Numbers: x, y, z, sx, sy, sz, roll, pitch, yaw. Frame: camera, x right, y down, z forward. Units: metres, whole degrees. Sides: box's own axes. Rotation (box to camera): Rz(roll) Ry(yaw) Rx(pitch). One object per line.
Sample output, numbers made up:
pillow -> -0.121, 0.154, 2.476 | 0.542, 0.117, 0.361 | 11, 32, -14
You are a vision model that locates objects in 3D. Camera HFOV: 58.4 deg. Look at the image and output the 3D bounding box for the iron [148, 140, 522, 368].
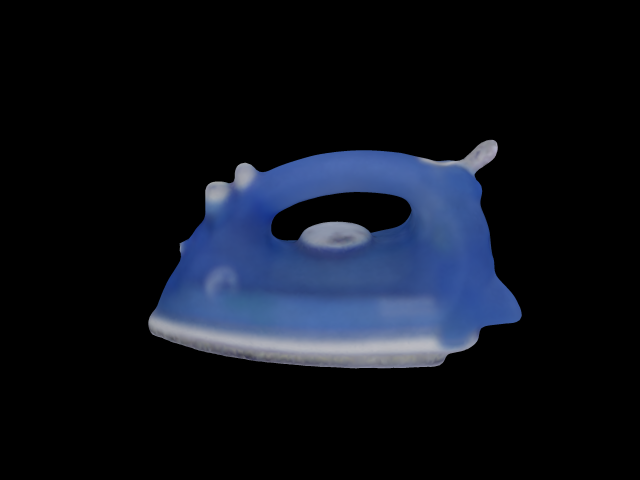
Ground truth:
iron -> 0.004, 0.001, 0.400 | 0.258, 0.141, 0.118 | -1, 19, -2
